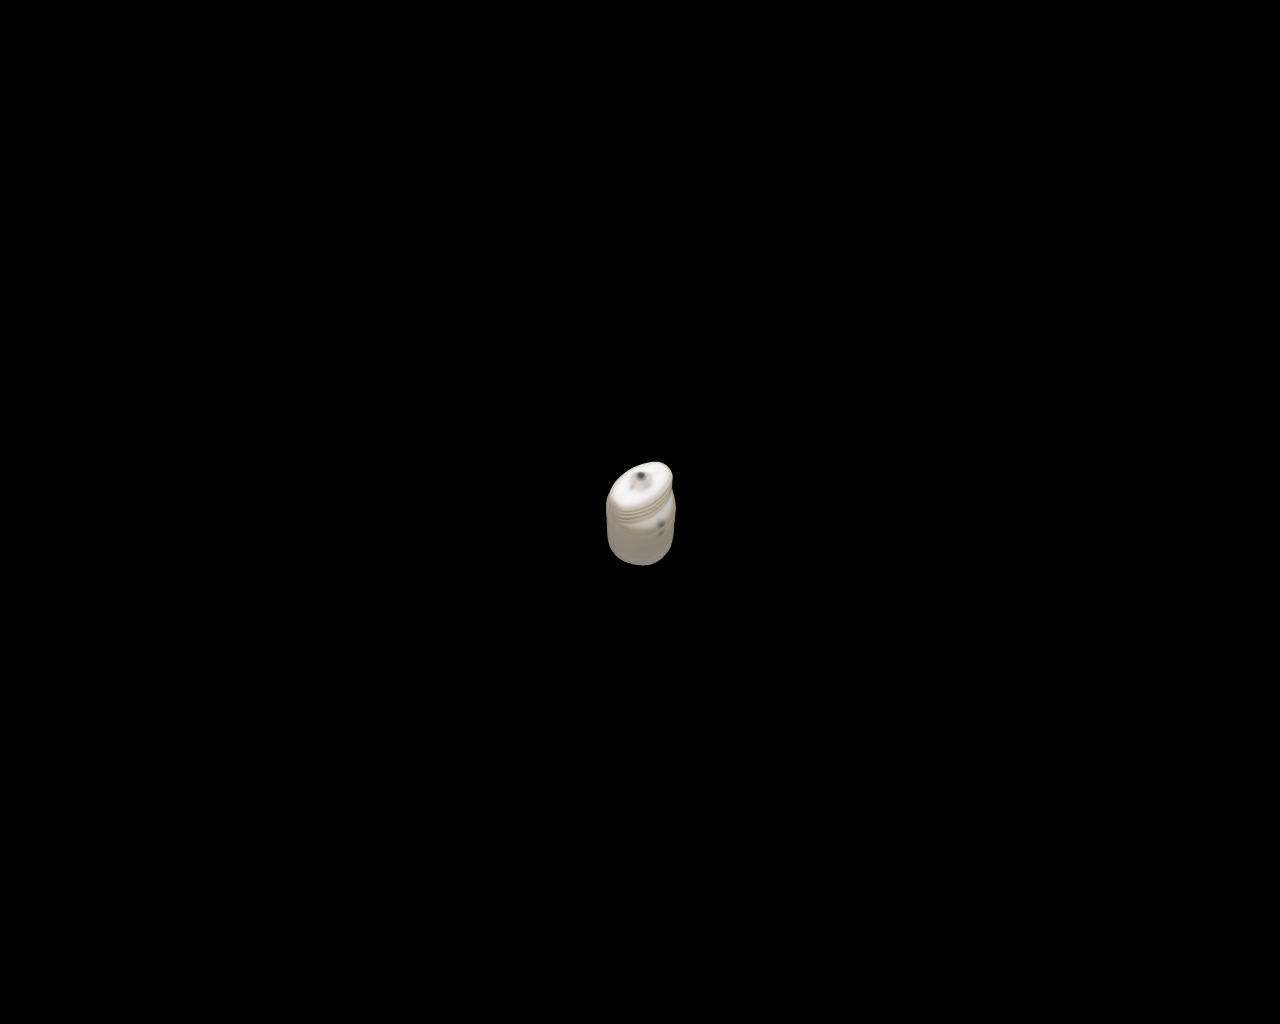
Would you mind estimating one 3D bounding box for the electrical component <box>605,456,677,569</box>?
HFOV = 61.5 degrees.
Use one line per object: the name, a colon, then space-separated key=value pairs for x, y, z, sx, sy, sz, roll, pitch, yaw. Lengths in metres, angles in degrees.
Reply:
electrical component: x=0.001 y=-0.003 z=0.650 sx=0.043 sy=0.043 sz=0.080 roll=0 pitch=-29 yaw=0
